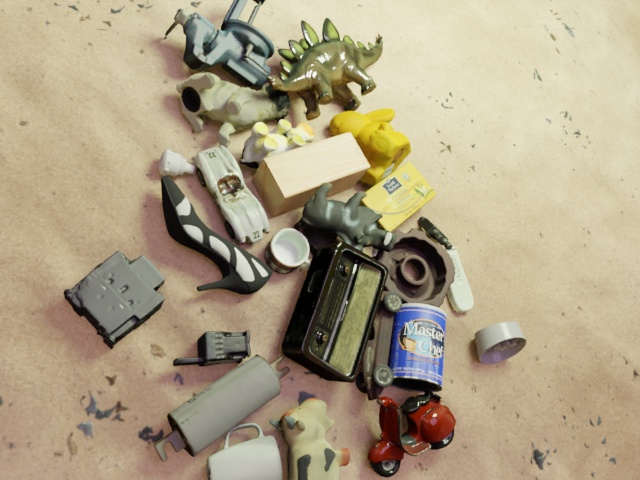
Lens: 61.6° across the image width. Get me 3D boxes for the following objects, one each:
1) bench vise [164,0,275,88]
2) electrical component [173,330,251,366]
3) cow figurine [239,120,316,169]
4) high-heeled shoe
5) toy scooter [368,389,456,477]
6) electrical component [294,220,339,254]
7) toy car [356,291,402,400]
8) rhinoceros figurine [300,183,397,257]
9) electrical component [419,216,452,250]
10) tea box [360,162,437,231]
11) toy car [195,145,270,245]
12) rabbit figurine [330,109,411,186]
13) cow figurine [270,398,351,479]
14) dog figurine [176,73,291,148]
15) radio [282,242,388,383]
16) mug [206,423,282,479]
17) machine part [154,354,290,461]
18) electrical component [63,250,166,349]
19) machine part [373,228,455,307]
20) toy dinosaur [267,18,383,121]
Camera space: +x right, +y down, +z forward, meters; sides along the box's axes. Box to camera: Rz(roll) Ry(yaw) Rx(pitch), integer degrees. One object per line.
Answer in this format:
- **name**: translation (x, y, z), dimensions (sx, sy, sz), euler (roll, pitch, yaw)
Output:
- **bench vise**: translation (-0.177, -0.438, 1.103), dimensions (0.223, 0.129, 0.240), euler (27, 78, -19)
- **electrical component**: translation (-0.178, 0.178, 0.876), dimensions (0.119, 0.075, 0.048), euler (1, 68, -20)
- **cow figurine**: translation (-0.082, -0.185, 1.073), dimensions (0.167, 0.098, 0.068), euler (-20, 71, -48)
- **high-heeled shoe**: translation (-0.183, -0.015, 0.955), dimensions (0.145, 0.086, 0.248), euler (-16, 80, -32)
- **toy scooter**: translation (0.156, 0.317, 0.941), dimensions (0.184, 0.075, 0.135), euler (-20, 102, -24)
- **electrical component**: translation (-0.002, -0.005, 1.045), dimensions (0.078, 0.045, 0.102), euler (-32, 83, -29)
- **toy car**: translation (0.104, 0.188, 0.983), dimensions (0.053, 0.089, 0.202), euler (21, 63, -15)
- **rhinoceros figurine**: translation (0.058, -0.033, 1.018), dimensions (0.190, 0.073, 0.112), euler (20, 56, -16)
- **electrical component**: translation (0.246, -0.016, 1.150), dimensions (0.063, 0.021, 0.094), euler (36, 13, -33)
- **tea box**: translation (0.153, -0.080, 1.132), dimensions (0.169, 0.068, 0.098), euler (-38, 87, -30)
- **toy car**: translation (-0.165, -0.084, 1.003), dimensions (0.073, 0.056, 0.202), euler (-25, 79, -30)
- **rabbit figurine**: translation (0.107, -0.226, 1.151), dimensions (0.173, 0.121, 0.162), euler (34, 51, 18)
- **cow figurine**: translation (-0.020, 0.353, 0.861), dimensions (0.127, 0.085, 0.195), euler (19, 62, -26)
- **dog figurine**: translation (-0.168, -0.285, 1.079), dimensions (0.172, 0.121, 0.190), euler (45, 41, 4)
- **radio**: translation (0.028, 0.124, 0.960), dimensions (0.131, 0.073, 0.229), euler (33, 62, -28)
- **mug**: translation (-0.121, 0.340, 0.828), dimensions (0.107, 0.080, 0.109), euler (-4, 60, -21)
- **machine part**: translation (-0.149, 0.258, 0.850), dimensions (0.243, 0.079, 0.079), euler (-29, 82, -30)
- **electrical component**: translation (-0.319, 0.087, 0.863), dimensions (0.115, 0.058, 0.134), euler (46, 59, -2)
- **machine part**: translation (0.185, 0.065, 1.090), dimensions (0.179, 0.056, 0.179), euler (8, 66, -19)
- **toy dinosaur**: translation (0.035, -0.383, 1.175), dimensions (0.471, 0.105, 0.198), euler (-27, 85, -48)
